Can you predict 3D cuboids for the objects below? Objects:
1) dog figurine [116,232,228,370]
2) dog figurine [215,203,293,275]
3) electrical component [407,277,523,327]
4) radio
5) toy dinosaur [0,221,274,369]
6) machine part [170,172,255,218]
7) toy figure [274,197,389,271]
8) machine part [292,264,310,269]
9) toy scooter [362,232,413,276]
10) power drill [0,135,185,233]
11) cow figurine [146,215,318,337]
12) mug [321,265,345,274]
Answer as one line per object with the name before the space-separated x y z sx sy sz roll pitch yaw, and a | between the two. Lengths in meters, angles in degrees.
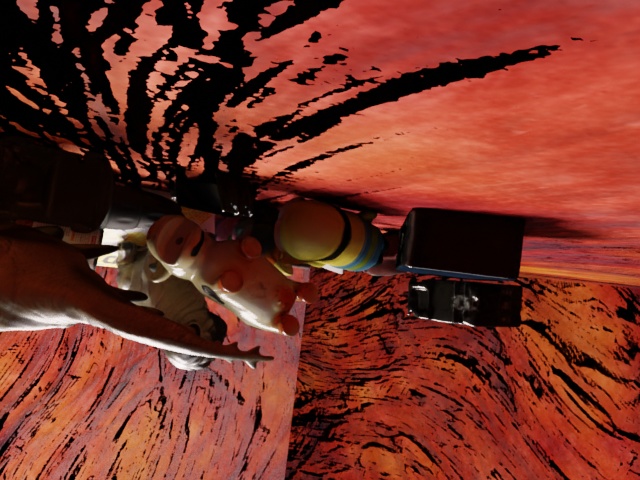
dog figurine | -0.206 0.093 0.709 0.121 0.190 0.172 9 146 -34
dog figurine | -0.113 0.031 0.798 0.108 0.191 0.219 15 -171 -22
electrical component | 0.202 0.083 0.725 0.134 0.058 0.115 7 178 -41
radio | 0.169 0.011 0.696 0.131 0.073 0.229 7 175 7
toy dinosaur | -0.273 0.032 0.483 0.472 0.105 0.198 21 -171 19
machine part | -0.113 -0.047 0.585 0.084 0.039 0.139 18 174 -27
toy figure | 0.023 -0.005 0.652 0.089 0.082 0.180 -11 161 39
machine part | -0.123 0.006 1.109 0.201 0.087 0.201 8 178 -15
toy scooter | 0.109 0.025 0.888 0.135 0.075 0.184 -6 180 -18
power drill | -0.250 -0.049 0.560 0.232 0.086 0.207 11 -177 -19
cow figurine | -0.112 0.036 0.621 0.194 0.085 0.127 39 153 -30
mug | -0.002 -0.003 0.838 0.107 0.080 0.109 18 -174 4
